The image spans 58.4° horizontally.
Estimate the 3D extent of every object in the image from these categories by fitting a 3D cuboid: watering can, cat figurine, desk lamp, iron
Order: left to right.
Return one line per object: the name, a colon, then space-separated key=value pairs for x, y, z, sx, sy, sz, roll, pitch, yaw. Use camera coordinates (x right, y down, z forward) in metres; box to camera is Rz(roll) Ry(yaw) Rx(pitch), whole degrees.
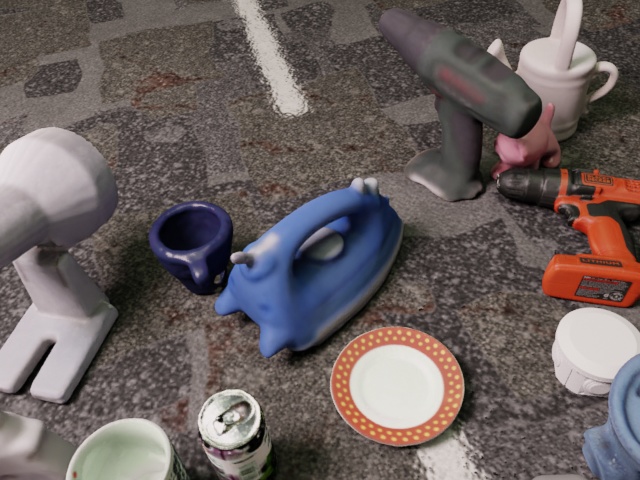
desk lamp: x=-0.285 y=0.022 z=0.584 sx=0.117 sy=0.214 sz=0.203 roll=6 pitch=48 yaw=11
iron: x=0.006 y=0.002 z=0.627 sx=0.259 sy=0.142 sz=0.118 roll=-37 pitch=54 yaw=-27
cat figurine: x=0.271 y=-0.131 z=0.746 sx=0.067 sy=0.118 sz=0.128 roll=31 pitch=56 yaw=30
watering can: x=0.317 y=-0.239 z=0.792 sx=0.173 sy=0.194 sz=0.101 roll=-8 pitch=46 yaw=-2

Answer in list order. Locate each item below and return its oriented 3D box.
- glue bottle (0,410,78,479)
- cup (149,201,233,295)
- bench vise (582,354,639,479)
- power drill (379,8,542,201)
glue bottle: x=-0.247 y=0.171 z=0.467 sx=0.078 sy=0.173 sz=0.037 roll=-5 pitch=46 yaw=1
cup: x=-0.134 y=0.026 z=0.648 sx=0.092 sy=0.095 sz=0.117 roll=-16 pitch=47 yaw=-10
bench vise: x=0.324 y=0.111 z=0.442 sx=0.208 sy=0.220 sz=0.121 roll=-21 pitch=48 yaw=-14
power drill: x=0.160 y=-0.161 z=0.721 sx=0.076 sy=0.209 sz=0.228 roll=-37 pitch=54 yaw=-26
